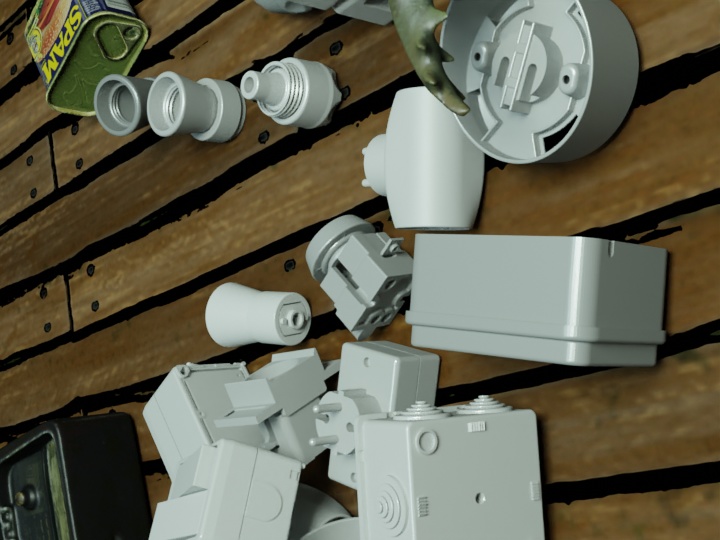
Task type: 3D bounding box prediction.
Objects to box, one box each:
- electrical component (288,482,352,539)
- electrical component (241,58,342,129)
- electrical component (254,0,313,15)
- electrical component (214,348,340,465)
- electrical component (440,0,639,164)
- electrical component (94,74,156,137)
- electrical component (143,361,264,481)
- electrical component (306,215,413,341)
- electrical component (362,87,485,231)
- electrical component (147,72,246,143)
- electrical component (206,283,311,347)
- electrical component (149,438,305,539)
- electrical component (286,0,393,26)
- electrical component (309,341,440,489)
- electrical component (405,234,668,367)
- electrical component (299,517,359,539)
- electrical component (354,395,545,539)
[{"bbox_3d":[-0.045,0.181,0.688,0.077,0.043,0.079,16,100,45],"label":"electrical component"},{"bbox_3d":[-0.046,-0.113,0.681,0.043,0.062,0.043,-1,89,46],"label":"electrical component"},{"bbox_3d":[-0.054,-0.190,0.704,0.062,0.043,0.043,15,100,46],"label":"electrical component"},{"bbox_3d":[-0.045,0.088,0.674,0.042,0.081,0.063,-11,104,45],"label":"electrical component"},{"bbox_3d":[0.088,-0.102,0.543,0.099,0.064,0.099,-1,89,46],"label":"electrical component"},{"bbox_3d":[-0.157,-0.124,0.792,0.044,0.065,0.044,9,107,30],"label":"electrical component"},{"bbox_3d":[-0.104,0.108,0.737,0.061,0.062,0.096,-51,56,32],"label":"electrical component"},{"bbox_3d":[0.000,0.000,0.645,0.055,0.048,0.066,48,122,26],"label":"electrical component"},{"bbox_3d":[0.029,-0.061,0.617,0.079,0.043,0.077,0,89,46],"label":"electrical component"},{"bbox_3d":[-0.115,-0.113,0.756,0.045,0.055,0.045,-1,89,45],"label":"electrical component"},{"bbox_3d":[-0.065,0.031,0.715,0.065,0.044,0.044,1,90,41],"label":"electrical component"},{"bbox_3d":[-0.084,0.143,0.640,0.096,0.061,0.061,-35,39,55],"label":"electrical component"},{"bbox_3d":[-0.029,-0.199,0.602,0.062,0.150,0.089,-25,72,42],"label":"electrical component"},{"bbox_3d":[0.000,0.087,0.621,0.047,0.076,0.083,12,98,45],"label":"electrical component"},{"bbox_3d":[0.086,0.014,0.533,0.113,0.078,0.057,3,88,46],"label":"electrical component"},{"bbox_3d":[0.000,0.190,0.608,0.099,0.099,0.064,31,117,41],"label":"electrical component"},{"bbox_3d":[0.048,0.116,0.557,0.048,0.100,0.099,-10,82,58],"label":"electrical component"}]
